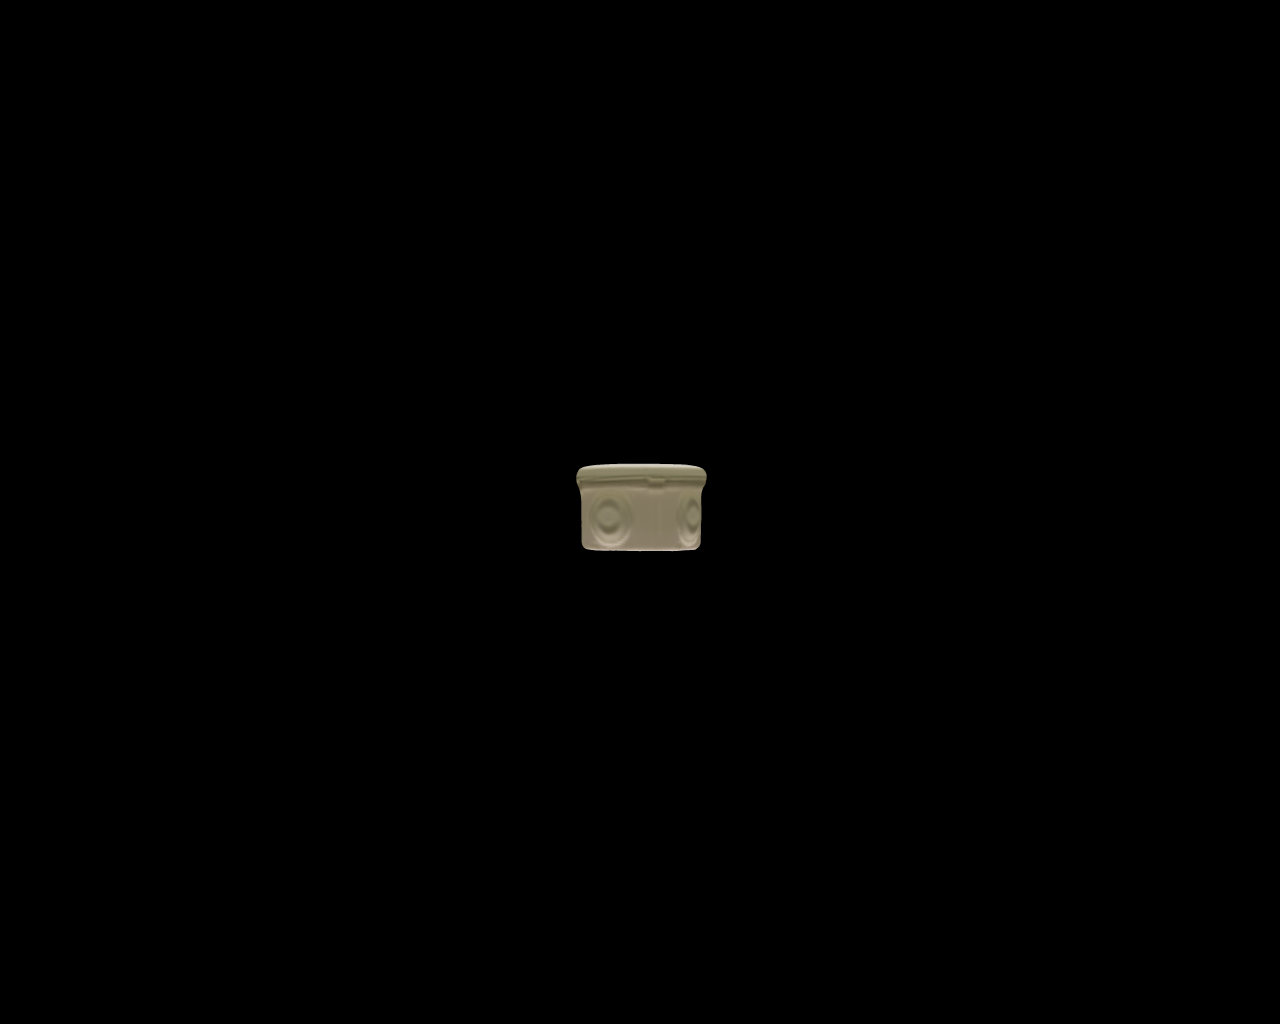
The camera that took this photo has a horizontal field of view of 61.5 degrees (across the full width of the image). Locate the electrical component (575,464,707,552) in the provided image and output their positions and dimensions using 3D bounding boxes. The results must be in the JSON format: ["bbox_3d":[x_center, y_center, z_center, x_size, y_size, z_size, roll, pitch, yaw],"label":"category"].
[{"bbox_3d":[0.001,-0.003,0.650,0.080,0.051,0.080,0,0,0],"label":"electrical component"}]
